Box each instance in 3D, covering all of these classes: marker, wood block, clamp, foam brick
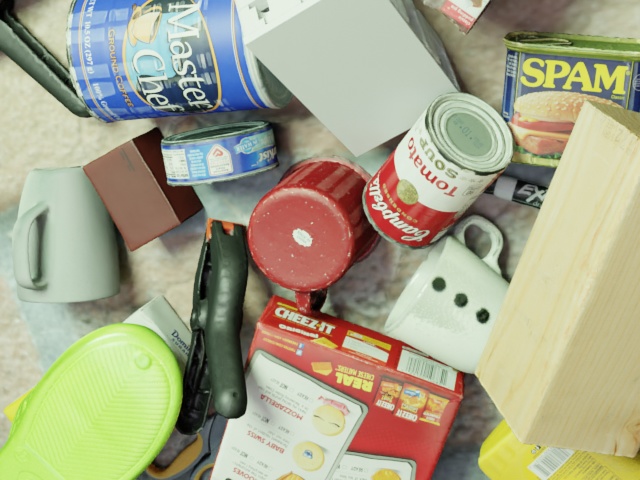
[{"bbox_3d":[0.159,-0.031,0.774,0.121,0.020,0.020,17,110,12],"label":"marker"},{"bbox_3d":[0.188,0.027,0.691,0.090,0.090,0.206,10,113,-19],"label":"wood block"},{"bbox_3d":[-0.254,-0.197,0.840,0.210,0.036,0.164,15,102,15],"label":"clamp"},{"bbox_3d":[-0.139,-0.041,0.844,0.053,0.051,0.078,-26,97,21],"label":"foam brick"},{"bbox_3d":[-0.076,0.065,0.814,0.039,0.120,0.171,9,80,-28],"label":"clamp"}]

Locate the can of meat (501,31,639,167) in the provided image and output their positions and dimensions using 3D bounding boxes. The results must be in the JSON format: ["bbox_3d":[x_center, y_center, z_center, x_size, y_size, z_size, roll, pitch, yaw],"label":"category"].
[{"bbox_3d":[0.174,-0.095,0.731,0.102,0.057,0.084,8,111,15],"label":"can of meat"}]

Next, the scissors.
[{"bbox_3d":[-0.065,0.163,0.902,0.202,0.016,0.096,-33,96,22],"label":"scissors"}]

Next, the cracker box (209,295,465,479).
[{"bbox_3d":[0.004,0.171,0.848,0.164,0.072,0.214,19,111,4],"label":"cracker box"}]

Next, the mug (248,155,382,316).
[{"bbox_3d":[-0.005,0.001,0.799,0.093,0.081,0.117,10,108,14],"label":"mug"}]

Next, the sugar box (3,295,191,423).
[{"bbox_3d":[-0.177,0.132,0.910,0.176,0.048,0.093,-36,93,24],"label":"sugar box"}]

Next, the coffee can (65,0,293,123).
[{"bbox_3d":[-0.097,-0.141,0.774,0.140,0.102,0.103,-3,105,17],"label":"coffee can"}]

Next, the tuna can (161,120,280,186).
[{"bbox_3d":[-0.075,-0.066,0.799,0.086,0.086,0.034,-5,103,18],"label":"tuna can"}]

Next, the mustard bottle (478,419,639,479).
[{"bbox_3d":[0.219,0.195,0.802,0.191,0.058,0.096,41,106,2],"label":"mustard bottle"}]

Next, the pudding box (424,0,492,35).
[{"bbox_3d":[0.110,-0.187,0.692,0.039,0.113,0.090,34,113,0],"label":"pudding box"}]

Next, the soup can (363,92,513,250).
[{"bbox_3d":[0.081,-0.047,0.745,0.068,0.068,0.102,40,141,2],"label":"soup can"}]
